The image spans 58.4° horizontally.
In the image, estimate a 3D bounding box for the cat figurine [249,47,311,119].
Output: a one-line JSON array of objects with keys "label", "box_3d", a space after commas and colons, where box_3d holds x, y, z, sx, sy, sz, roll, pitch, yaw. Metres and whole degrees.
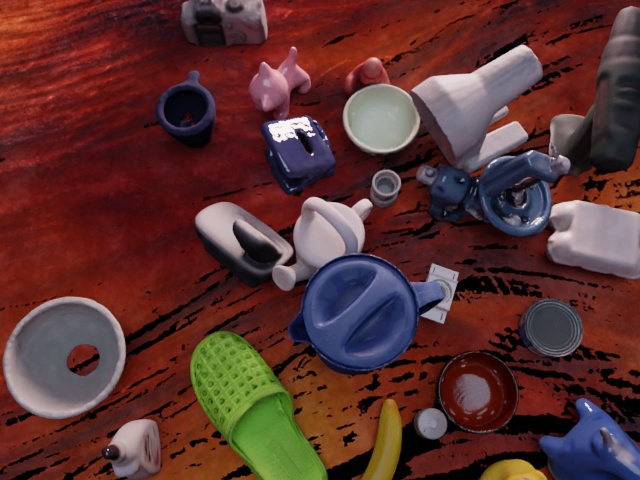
[{"label": "cat figurine", "box_3d": [-0.070, -0.254, 0.924, 0.067, 0.118, 0.128, 30, 75, 9]}]

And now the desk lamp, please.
[{"label": "desk lamp", "box_3d": [0.232, -0.190, 0.857, 0.203, 0.213, 0.118, -29, 75, -9]}]

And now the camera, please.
[{"label": "camera", "box_3d": [-0.165, -0.418, 0.983, 0.143, 0.101, 0.137, 0, 73, 0]}]

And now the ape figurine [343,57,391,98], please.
[{"label": "ape figurine", "box_3d": [0.081, -0.265, 0.942, 0.077, 0.092, 0.076, 24, 74, 7]}]

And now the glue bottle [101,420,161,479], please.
[{"label": "glue bottle", "box_3d": [-0.244, 0.271, 0.734, 0.037, 0.173, 0.078, -12, 73, -4]}]

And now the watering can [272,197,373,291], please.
[{"label": "watering can", "box_3d": [0.009, 0.004, 0.806, 0.101, 0.194, 0.173, 23, 74, 7]}]

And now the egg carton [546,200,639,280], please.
[{"label": "egg carton", "box_3d": [0.423, 0.000, 0.875, 0.150, 0.069, 0.107, 12, 73, 3]}]

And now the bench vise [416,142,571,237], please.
[{"label": "bench vise", "box_3d": [0.247, -0.068, 0.816, 0.207, 0.220, 0.121, -2, 73, -1]}]

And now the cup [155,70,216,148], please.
[{"label": "cup", "box_3d": [-0.205, -0.201, 0.919, 0.091, 0.095, 0.118, 6, 73, 2]}]

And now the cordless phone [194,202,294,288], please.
[{"label": "cordless phone", "box_3d": [-0.115, -0.013, 0.815, 0.147, 0.185, 0.094, 34, 76, 10]}]

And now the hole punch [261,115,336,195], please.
[{"label": "hole punch", "box_3d": [-0.033, -0.144, 0.905, 0.101, 0.091, 0.108, -26, 75, -8]}]

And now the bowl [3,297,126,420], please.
[{"label": "bowl", "box_3d": [-0.350, 0.169, 0.816, 0.167, 0.075, 0.167, 0, 73, 0]}]

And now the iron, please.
[{"label": "iron", "box_3d": [0.418, 0.332, 0.736, 0.119, 0.141, 0.258, -41, 77, -11]}]

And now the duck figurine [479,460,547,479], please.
[{"label": "duck figurine", "box_3d": [0.256, 0.339, 0.761, 0.104, 0.086, 0.077, -31, 75, -9]}]

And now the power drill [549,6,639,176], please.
[{"label": "power drill", "box_3d": [0.420, -0.196, 0.862, 0.075, 0.208, 0.230, 8, 73, 3]}]
